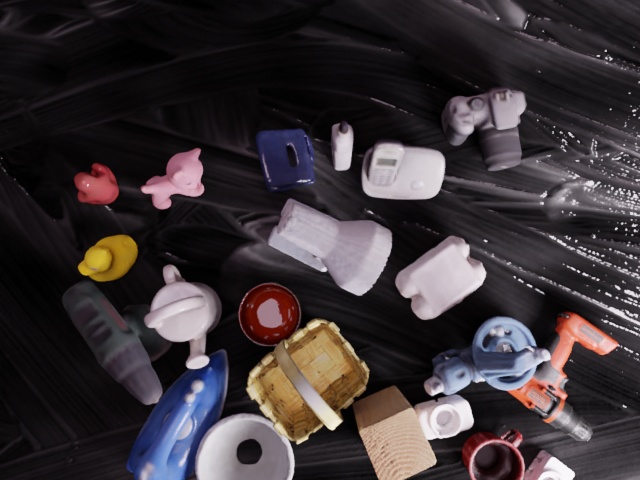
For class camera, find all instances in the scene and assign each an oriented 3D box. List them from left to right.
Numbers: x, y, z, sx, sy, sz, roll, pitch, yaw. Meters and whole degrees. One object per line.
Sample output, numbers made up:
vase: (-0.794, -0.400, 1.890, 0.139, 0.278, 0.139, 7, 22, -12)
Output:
camera: (0.306, -0.197, 1.033, 0.143, 0.101, 0.137, -9, 85, 0)

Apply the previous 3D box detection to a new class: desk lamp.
desk lamp: (0.009, 0.003, 0.960, 0.203, 0.213, 0.118, 25, 85, 3)

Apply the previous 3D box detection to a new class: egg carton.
egg carton: (0.216, 0.069, 1.025, 0.150, 0.069, 0.107, -36, 86, -3)

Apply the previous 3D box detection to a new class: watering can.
watering can: (-0.226, 0.126, 0.959, 0.101, 0.194, 0.173, -42, 86, -3)

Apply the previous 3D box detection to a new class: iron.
iron: (-0.237, 0.306, 0.970, 0.118, 0.141, 0.258, 28, 86, 3)

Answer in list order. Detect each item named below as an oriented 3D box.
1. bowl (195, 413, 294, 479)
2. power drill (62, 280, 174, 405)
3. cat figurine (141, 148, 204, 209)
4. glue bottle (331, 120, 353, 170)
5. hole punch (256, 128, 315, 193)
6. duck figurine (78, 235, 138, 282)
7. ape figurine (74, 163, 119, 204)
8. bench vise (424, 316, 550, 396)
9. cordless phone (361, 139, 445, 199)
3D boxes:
bowl: (-0.126, 0.380, 0.996, 0.167, 0.075, 0.167, 0, 85, 0)
power drill: (-0.317, 0.165, 0.949, 0.075, 0.208, 0.229, -43, 86, -3)
cat figurine: (-0.258, -0.111, 1.019, 0.128, 0.118, 0.067, -24, 85, -2)
glue bottle: (0.039, -0.175, 0.996, 0.037, 0.173, 0.078, -3, 85, 0)
hole punch: (-0.060, -0.149, 1.035, 0.101, 0.091, 0.109, -13, 85, -1)
duck figurine: (-0.382, 0.030, 1.023, 0.104, 0.086, 0.077, -35, 85, -3)
ape figurine: (-0.410, -0.100, 1.032, 0.076, 0.092, 0.078, 45, 87, 4)
bench vise: (0.282, 0.212, 0.937, 0.207, 0.219, 0.121, -43, 86, -3)
cordless phone: (0.147, -0.129, 0.985, 0.147, 0.185, 0.094, 0, 85, 1)
